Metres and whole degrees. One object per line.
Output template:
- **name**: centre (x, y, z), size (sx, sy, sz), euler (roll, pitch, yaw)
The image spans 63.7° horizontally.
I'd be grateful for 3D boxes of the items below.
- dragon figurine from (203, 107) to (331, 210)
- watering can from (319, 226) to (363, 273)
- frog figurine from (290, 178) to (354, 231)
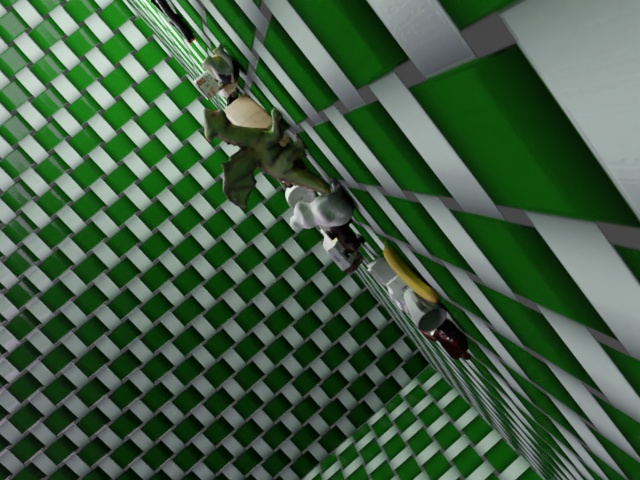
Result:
- **dragon figurine**: centre (-0.140, -0.180, 1.304), size (0.404, 0.244, 0.123), euler (53, 170, -26)
- **watering can**: centre (0.074, 0.021, 2.185), size (0.227, 0.104, 0.342), euler (47, 177, 25)
- **frog figurine**: centre (0.004, -0.066, 1.307), size (0.122, 0.160, 0.138), euler (48, 177, -11)
